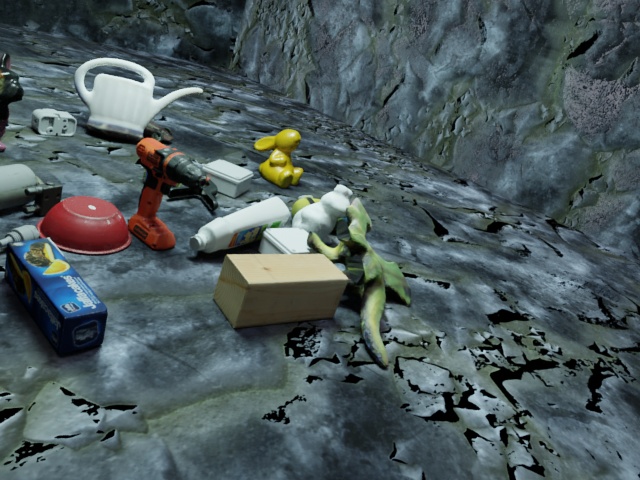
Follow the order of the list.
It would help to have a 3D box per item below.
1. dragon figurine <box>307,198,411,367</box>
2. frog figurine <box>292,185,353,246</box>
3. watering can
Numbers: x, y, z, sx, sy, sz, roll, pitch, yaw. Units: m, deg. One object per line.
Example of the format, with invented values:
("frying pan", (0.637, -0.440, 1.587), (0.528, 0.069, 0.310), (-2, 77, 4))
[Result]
("dragon figurine", (0.113, 0.073, 1.037), (0.241, 0.120, 0.419), (16, 42, -42))
("frog figurine", (0.004, -0.061, 1.209), (0.124, 0.157, 0.138), (28, 22, 28))
("watering can", (-0.529, -0.393, 1.492), (0.347, 0.224, 0.104), (11, 3, -22))
